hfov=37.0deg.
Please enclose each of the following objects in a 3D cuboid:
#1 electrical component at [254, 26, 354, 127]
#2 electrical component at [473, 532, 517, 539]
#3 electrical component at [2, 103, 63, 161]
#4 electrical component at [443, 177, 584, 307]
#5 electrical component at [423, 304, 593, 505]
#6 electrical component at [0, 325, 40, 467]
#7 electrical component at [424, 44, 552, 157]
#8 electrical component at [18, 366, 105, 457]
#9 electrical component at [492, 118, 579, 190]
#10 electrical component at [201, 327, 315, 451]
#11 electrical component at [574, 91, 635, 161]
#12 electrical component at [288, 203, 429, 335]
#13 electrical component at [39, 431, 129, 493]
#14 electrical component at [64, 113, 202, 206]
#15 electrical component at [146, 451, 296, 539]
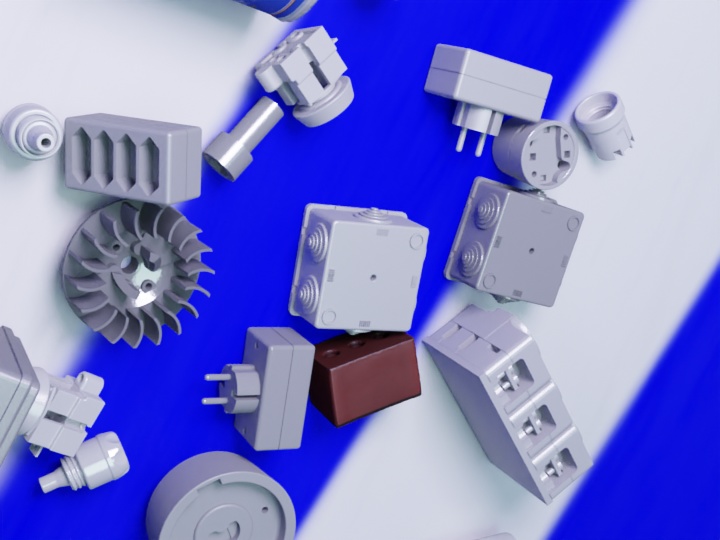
[{"bbox_3d":[-0.036,-0.135,0.762,0.066,0.048,0.055,-47,119,-22],"label":"electrical component"},{"bbox_3d":[0.103,0.281,0.968,0.077,0.044,0.079,-7,108,-26],"label":"electrical component"},{"bbox_3d":[-0.205,-0.085,0.680,0.035,0.061,0.035,-9,109,-26],"label":"electrical component"},{"bbox_3d":[0.128,-0.021,0.884,0.100,0.048,0.099,13,99,-31],"label":"electrical component"},{"bbox_3d":[0.128,0.109,0.900,0.062,0.089,0.150,-37,119,-13],"label":"electrical component"},{"bbox_3d":[-0.258,0.092,0.681,0.056,0.109,0.108,27,92,-29],"label":"electrical component"},{"bbox_3d":[0.094,-0.126,0.833,0.083,0.047,0.075,10,101,-30],"label":"electrical component"},{"bbox_3d":[-0.216,0.095,0.739,0.055,0.048,0.066,31,90,-43],"label":"electrical component"},{"bbox_3d":[0.140,-0.096,0.867,0.055,0.047,0.055,-9,109,-25],"label":"electrical component"},{"bbox_3d":[-0.082,0.089,0.808,0.076,0.047,0.083,2,105,-28],"label":"electrical component"},{"bbox_3d":[0.206,-0.120,0.900,0.040,0.040,0.046,-43,126,-10],"label":"electrical component"},{"bbox_3d":[0.000,0.000,0.823,0.100,0.048,0.099,4,104,-28],"label":"electrical component"},{"bbox_3d":[-0.199,0.142,0.771,0.061,0.035,0.035,-23,115,-17],"label":"electrical component"},{"bbox_3d":[-0.140,-0.077,0.716,0.076,0.083,0.047,-27,124,-62],"label":"electrical component"},{"bbox_3d":[-0.110,0.190,0.817,0.108,0.060,0.108,-9,109,-25],"label":"electrical component"}]
